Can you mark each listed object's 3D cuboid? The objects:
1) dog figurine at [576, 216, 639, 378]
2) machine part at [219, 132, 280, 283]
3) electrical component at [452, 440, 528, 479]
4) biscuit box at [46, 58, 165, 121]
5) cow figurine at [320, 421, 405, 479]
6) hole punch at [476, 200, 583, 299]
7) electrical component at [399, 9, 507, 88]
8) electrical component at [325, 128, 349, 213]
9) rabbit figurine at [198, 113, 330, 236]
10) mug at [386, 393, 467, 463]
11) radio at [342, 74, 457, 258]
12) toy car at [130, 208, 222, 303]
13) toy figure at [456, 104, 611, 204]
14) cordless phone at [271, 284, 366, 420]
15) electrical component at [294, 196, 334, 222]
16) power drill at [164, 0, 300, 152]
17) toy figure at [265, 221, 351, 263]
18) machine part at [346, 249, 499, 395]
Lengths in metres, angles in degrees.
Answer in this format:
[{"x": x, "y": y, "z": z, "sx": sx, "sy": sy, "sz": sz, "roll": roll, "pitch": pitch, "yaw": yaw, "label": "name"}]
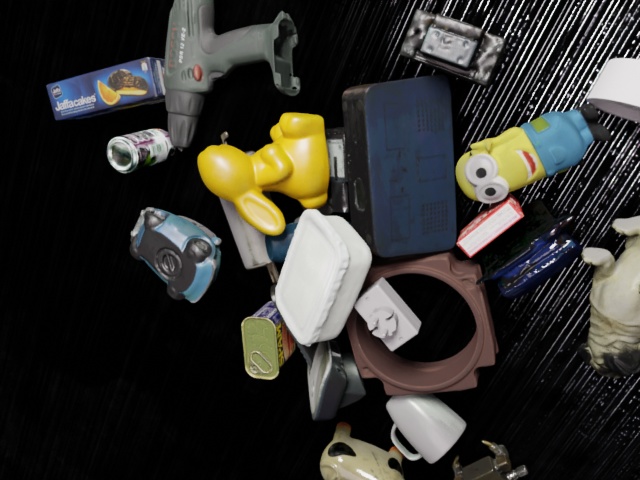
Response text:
[{"x": 0.414, "y": 0.074, "z": 0.688, "sx": 0.172, "sy": 0.121, "sz": 0.190, "roll": -24, "pitch": 130, "yaw": -6, "label": "dog figurine"}, {"x": -0.107, "y": -0.045, "z": 0.822, "sx": 0.079, "sy": 0.079, "sz": 0.243, "roll": -17, "pitch": 98, "yaw": 21, "label": "machine part"}, {"x": 0.254, "y": 0.351, "z": 0.823, "sx": 0.078, "sy": 0.045, "sz": 0.102, "roll": 35, "pitch": 117, "yaw": -23, "label": "electrical component"}, {"x": -0.333, "y": -0.238, "z": 0.857, "sx": 0.203, "sy": 0.059, "sz": 0.062, "roll": -7, "pitch": 101, "yaw": 20, "label": "biscuit box"}, {"x": 0.091, "y": 0.378, "z": 0.836, "sx": 0.195, "sy": 0.127, "sz": 0.085, "roll": 22, "pitch": 112, "yaw": 14, "label": "cow figurine"}, {"x": 0.278, "y": 0.024, "z": 0.697, "sx": 0.142, "sy": 0.116, "sz": 0.092, "roll": -39, "pitch": 98, "yaw": 23, "label": "hole punch"}, {"x": 0.163, "y": -0.232, "z": 0.656, "sx": 0.115, "sy": 0.134, "sz": 0.058, "roll": 23, "pitch": 109, "yaw": 14, "label": "electrical component"}, {"x": 0.040, "y": -0.100, "z": 0.758, "sx": 0.075, "sy": 0.048, "sz": 0.119, "roll": 7, "pitch": 107, "yaw": 54, "label": "electrical component"}, {"x": -0.080, "y": -0.091, "z": 0.744, "sx": 0.173, "sy": 0.122, "sz": 0.162, "roll": -7, "pitch": 103, "yaw": -19, "label": "rabbit figurine"}, {"x": 0.150, "y": 0.277, "z": 0.823, "sx": 0.107, "sy": 0.081, "sz": 0.109, "roll": 45, "pitch": 120, "yaw": 15, "label": "mug"}, {"x": 0.105, "y": -0.094, "z": 0.708, "sx": 0.131, "sy": 0.073, "sz": 0.229, "roll": -11, "pitch": 102, "yaw": -22, "label": "radio"}, {"x": -0.218, "y": 0.015, "z": 0.859, "sx": 0.162, "sy": 0.103, "sz": 0.109, "roll": 38, "pitch": 117, "yaw": 11, "label": "toy car"}, {"x": 0.264, "y": -0.106, "z": 0.685, "sx": 0.180, "sy": 0.089, "sz": 0.082, "roll": -28, "pitch": 79, "yaw": 13, "label": "toy figure"}, {"x": -0.017, "y": 0.156, "z": 0.793, "sx": 0.089, "sy": 0.147, "sz": 0.184, "roll": -29, "pitch": 110, "yaw": 7, "label": "cordless phone"}, {"x": -0.008, "y": -0.060, "z": 0.815, "sx": 0.094, "sy": 0.021, "sz": 0.063, "roll": -33, "pitch": 91, "yaw": 23, "label": "electrical component"}, {"x": -0.134, "y": -0.245, "z": 0.787, "sx": 0.208, "sy": 0.086, "sz": 0.231, "roll": 5, "pitch": 102, "yaw": 25, "label": "power drill"}, {"x": -0.001, "y": -0.002, "z": 0.788, "sx": 0.154, "sy": 0.064, "sz": 0.057, "roll": -9, "pitch": 86, "yaw": -17, "label": "toy figure"}, {"x": 0.142, "y": 0.116, "z": 0.776, "sx": 0.201, "sy": 0.087, "sz": 0.201, "roll": -11, "pitch": 101, "yaw": 20, "label": "machine part"}]
